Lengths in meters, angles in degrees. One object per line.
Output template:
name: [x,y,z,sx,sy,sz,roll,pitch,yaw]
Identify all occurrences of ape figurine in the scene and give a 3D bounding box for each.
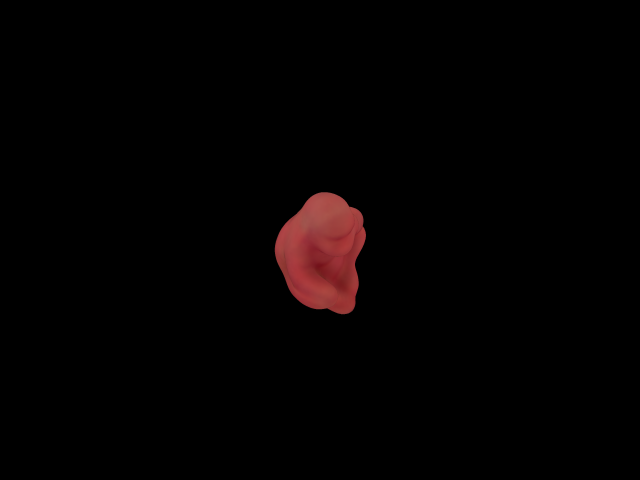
ape figurine: [0.004,0.001,0.400,0.076,0.092,0.078,38,69,19]
